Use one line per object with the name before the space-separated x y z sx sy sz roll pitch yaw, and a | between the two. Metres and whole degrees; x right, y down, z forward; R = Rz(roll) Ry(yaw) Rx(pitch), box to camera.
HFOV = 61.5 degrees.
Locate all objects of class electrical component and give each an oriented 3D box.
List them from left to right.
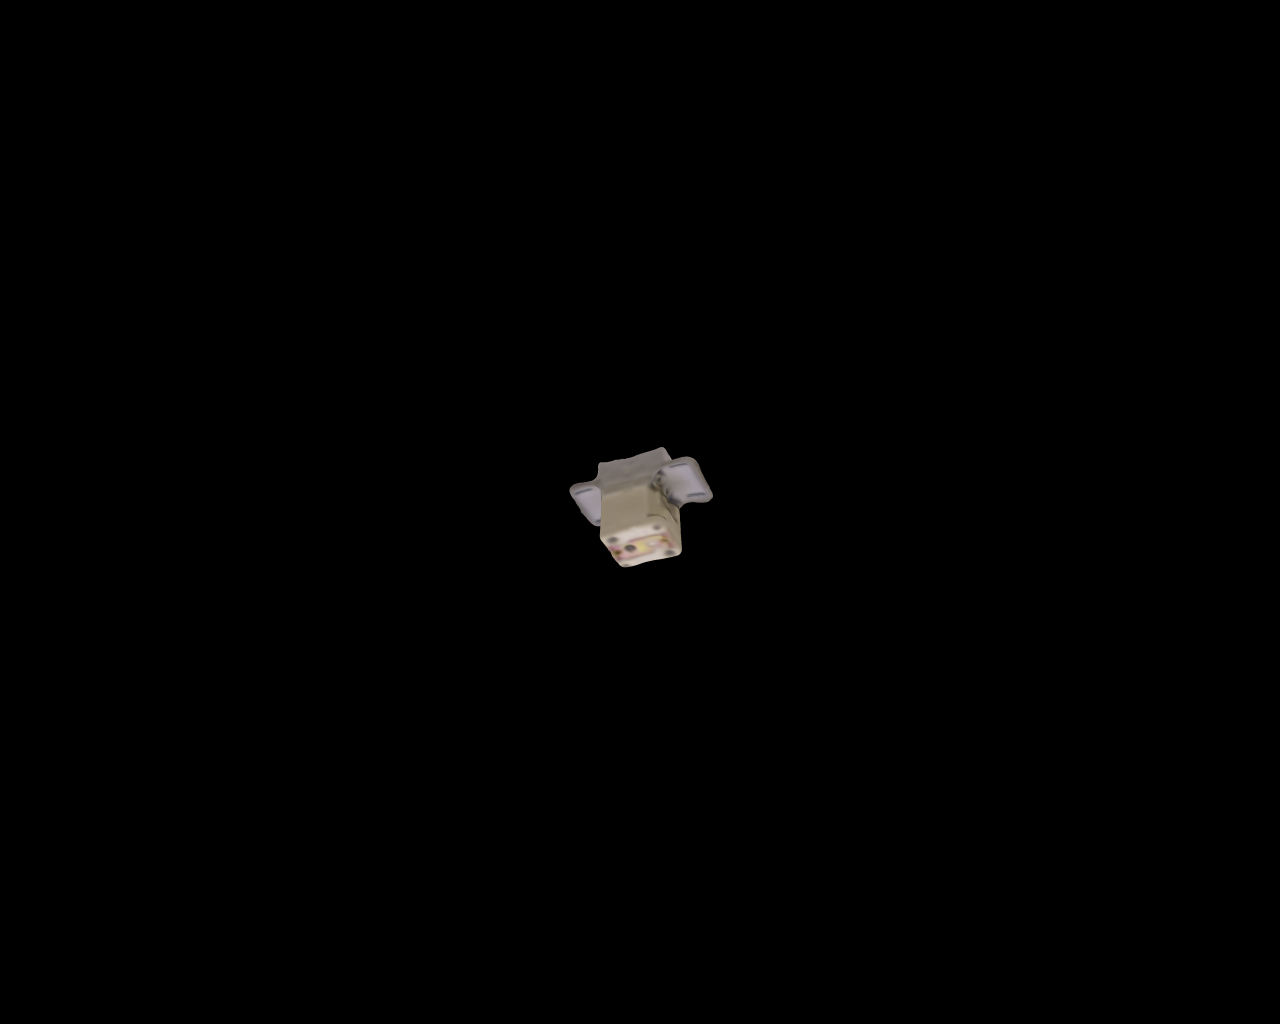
electrical component | 0.001 -0.003 0.650 0.081 0.064 0.042 -14 -40 17
